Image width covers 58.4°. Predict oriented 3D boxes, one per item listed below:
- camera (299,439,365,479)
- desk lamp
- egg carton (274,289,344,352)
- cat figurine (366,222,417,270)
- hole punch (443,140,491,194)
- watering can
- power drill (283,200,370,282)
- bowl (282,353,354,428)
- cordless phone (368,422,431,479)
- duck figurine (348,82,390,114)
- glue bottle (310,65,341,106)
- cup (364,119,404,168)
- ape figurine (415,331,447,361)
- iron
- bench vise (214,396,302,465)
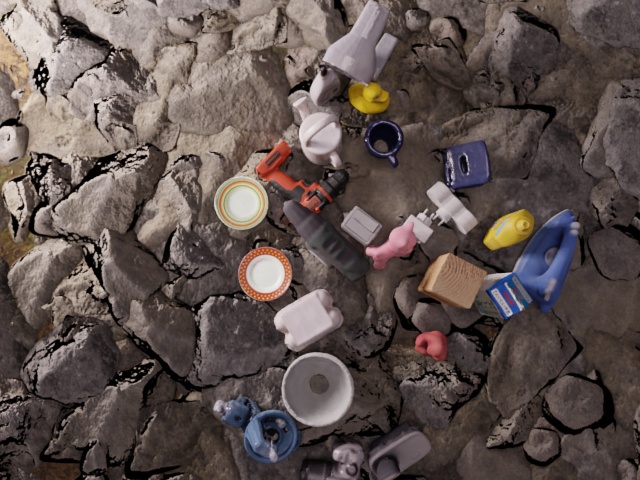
[{"bbox_3d":[0.025,0.531,1.305,0.136,0.101,0.143,10,85,2],"label":"camera"},{"bbox_3d":[0.099,-0.446,1.329,0.118,0.213,0.203,29,86,3],"label":"desk lamp"},{"bbox_3d":[-0.027,0.187,1.350,0.150,0.069,0.107,-32,85,-2],"label":"egg carton"},{"bbox_3d":[0.173,0.014,1.337,0.128,0.118,0.067,-33,85,-2],"label":"cat figurine"},{"bbox_3d":[0.348,-0.174,1.364,0.101,0.091,0.109,-8,85,0],"label":"hole punch"},{"bbox_3d":[-0.004,-0.247,1.324,0.173,0.194,0.101,36,87,4],"label":"watering can"},{"bbox_3d":[0.012,0.005,1.295,0.229,0.208,0.075,40,87,4],"label":"power drill"},{"bbox_3d":[-0.004,0.344,1.334,0.167,0.075,0.167,0,85,1],"label":"bowl"},{"bbox_3d":[0.180,0.485,1.264,0.147,0.185,0.094,-35,85,-2],"label":"cordless phone"},{"bbox_3d":[0.120,-0.354,1.385,0.104,0.086,0.077,19,86,3],"label":"duck figurine"},{"bbox_3d":[0.011,-0.372,1.344,0.078,0.173,0.037,-36,85,-2],"label":"glue bottle"},{"bbox_3d":[0.155,-0.221,1.369,0.091,0.095,0.118,-24,85,-1],"label":"cup"},{"bbox_3d":[0.266,0.249,1.329,0.076,0.092,0.078,-35,85,-2],"label":"ape figurine"},{"bbox_3d":[0.543,0.035,1.318,0.118,0.141,0.258,25,86,3],"label":"iron"},{"bbox_3d":[-0.145,0.430,1.256,0.207,0.220,0.121,10,85,2],"label":"bench vise"}]
